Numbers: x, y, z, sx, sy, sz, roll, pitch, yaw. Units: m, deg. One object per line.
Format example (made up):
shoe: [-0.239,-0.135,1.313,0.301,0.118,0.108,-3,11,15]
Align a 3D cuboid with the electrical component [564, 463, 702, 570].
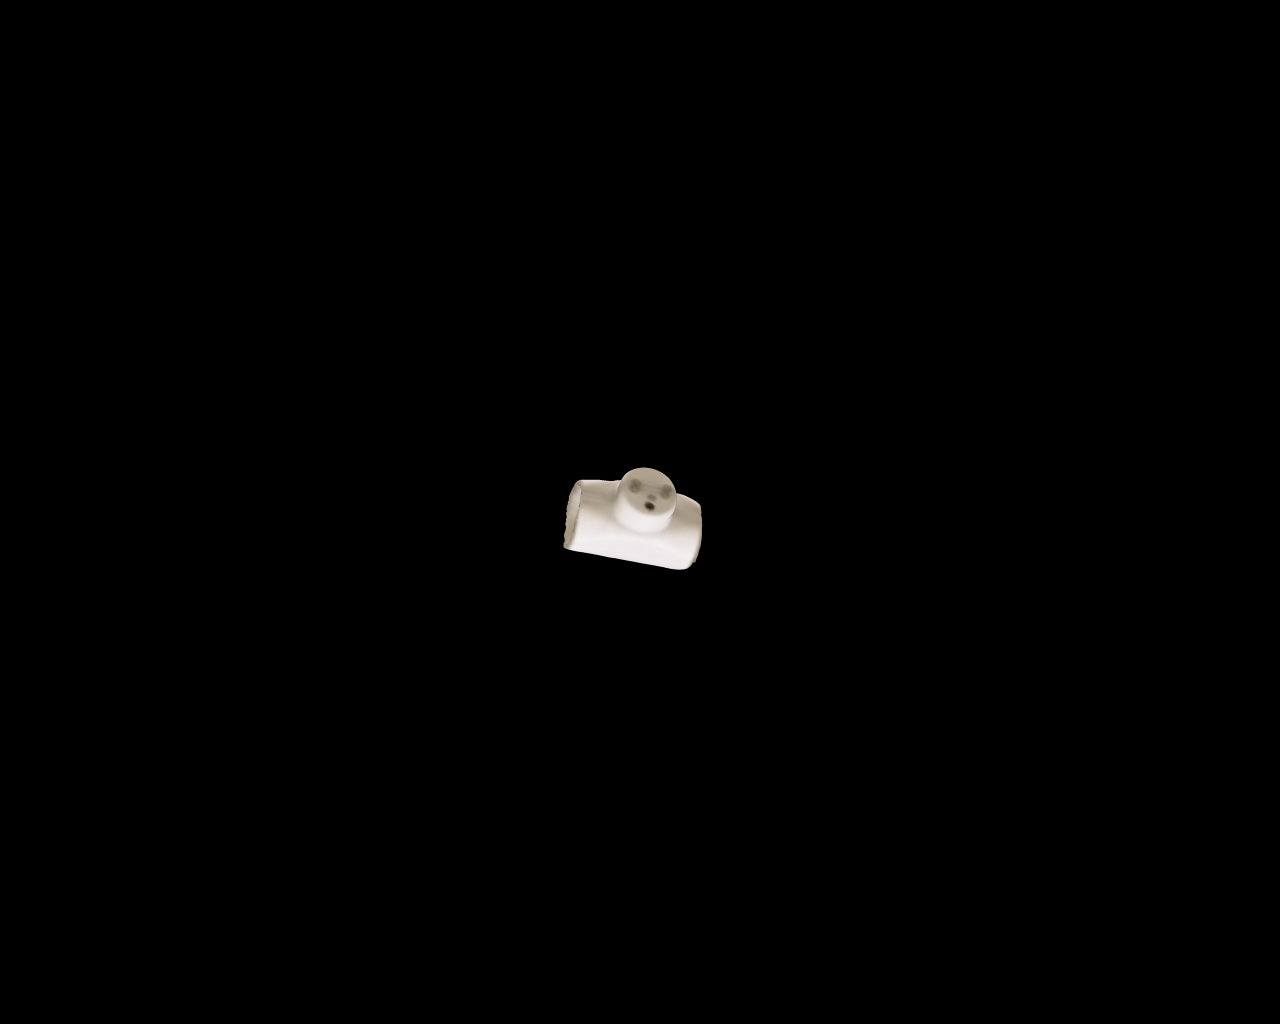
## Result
electrical component: [0.001,-0.003,0.650,0.077,0.044,0.079,11,-39,-13]
